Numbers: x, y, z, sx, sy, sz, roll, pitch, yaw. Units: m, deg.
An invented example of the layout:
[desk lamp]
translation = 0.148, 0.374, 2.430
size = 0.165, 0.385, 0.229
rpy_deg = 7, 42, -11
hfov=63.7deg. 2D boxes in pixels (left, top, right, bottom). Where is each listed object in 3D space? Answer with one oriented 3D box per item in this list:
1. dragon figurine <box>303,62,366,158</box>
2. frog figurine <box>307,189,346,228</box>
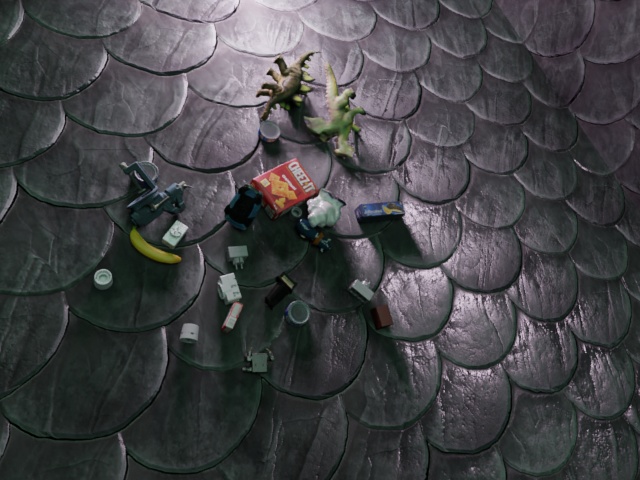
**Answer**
[dragon figurine]
translation = 0.043, -0.522, 2.143
size = 0.245, 0.411, 0.121
rpy_deg = -31, -2, -22
[frog figurine]
translation = 0.006, -0.097, 1.933
size = 0.136, 0.162, 0.121
rpy_deg = 44, -32, -20
